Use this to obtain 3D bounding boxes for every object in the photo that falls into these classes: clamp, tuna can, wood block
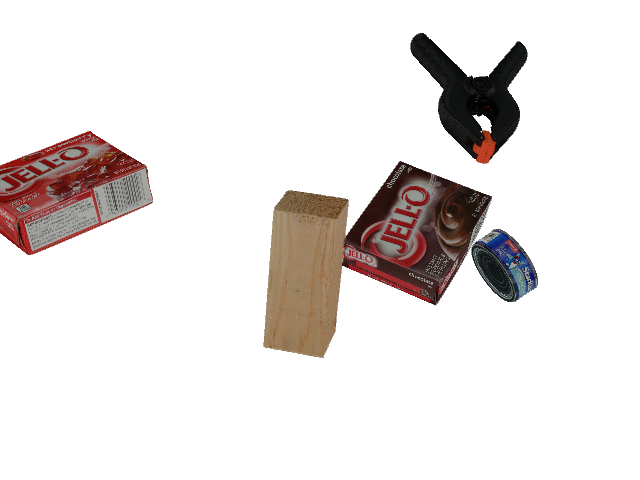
[{"bbox_3d":[0.143,-0.147,1.050,0.120,0.171,0.039,6,-44,5],"label":"clamp"},{"bbox_3d":[0.218,0.031,1.273,0.033,0.086,0.086,-33,8,-13],"label":"tuna can"},{"bbox_3d":[-0.021,0.045,1.486,0.090,0.206,0.090,9,22,9],"label":"wood block"}]

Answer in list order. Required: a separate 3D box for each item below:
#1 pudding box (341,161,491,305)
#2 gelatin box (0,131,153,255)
[{"bbox_3d":[0.082,-0.008,0.906,0.090,0.039,0.113,23,49,16],"label":"pudding box"},{"bbox_3d":[-0.160,-0.031,0.653,0.089,0.030,0.073,-26,36,-30],"label":"gelatin box"}]
